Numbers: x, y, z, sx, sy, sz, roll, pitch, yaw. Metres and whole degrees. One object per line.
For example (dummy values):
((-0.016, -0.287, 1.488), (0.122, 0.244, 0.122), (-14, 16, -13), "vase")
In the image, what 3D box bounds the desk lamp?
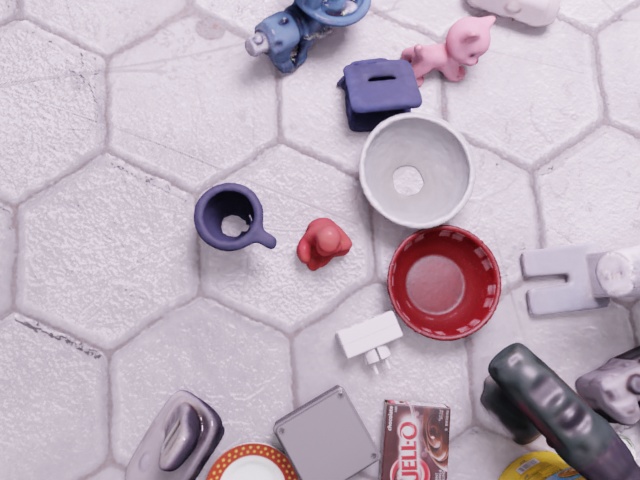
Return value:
((0.408, 0.045, 0.755), (0.203, 0.213, 0.118), (-7, 82, -5), "desk lamp")

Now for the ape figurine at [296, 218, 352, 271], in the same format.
((0.007, 0.003, 0.796), (0.078, 0.092, 0.076), (6, 81, -3), "ape figurine")

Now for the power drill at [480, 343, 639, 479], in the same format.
((0.291, 0.228, 0.724), (0.076, 0.208, 0.229), (-41, 86, -8), "power drill")

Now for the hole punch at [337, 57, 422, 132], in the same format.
((0.085, -0.219, 0.833), (0.108, 0.091, 0.101), (-7, 82, -5), "hole punch")

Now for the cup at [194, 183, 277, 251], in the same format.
((-0.110, -0.019, 0.790), (0.118, 0.095, 0.092), (30, 81, 1), "cup")

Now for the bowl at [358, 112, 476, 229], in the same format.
((0.134, -0.093, 0.827), (0.167, 0.074, 0.167), (1, 82, -4), "bowl")

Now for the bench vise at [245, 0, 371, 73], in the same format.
((-0.005, -0.323, 0.777), (0.121, 0.219, 0.207), (33, 81, 2), "bench vise")

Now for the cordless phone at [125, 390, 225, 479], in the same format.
((-0.188, 0.269, 0.698), (0.094, 0.185, 0.148), (29, 81, 1), "cordless phone")

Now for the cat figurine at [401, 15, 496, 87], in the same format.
((0.191, -0.282, 0.835), (0.128, 0.117, 0.067), (-11, 83, -5), "cat figurine")

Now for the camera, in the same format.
((0.459, 0.227, 0.790), (0.143, 0.100, 0.137), (-23, 84, -7), "camera")

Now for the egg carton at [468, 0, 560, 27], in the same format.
((0.301, -0.393, 0.883), (0.150, 0.069, 0.107), (16, 81, -1), "egg carton")
